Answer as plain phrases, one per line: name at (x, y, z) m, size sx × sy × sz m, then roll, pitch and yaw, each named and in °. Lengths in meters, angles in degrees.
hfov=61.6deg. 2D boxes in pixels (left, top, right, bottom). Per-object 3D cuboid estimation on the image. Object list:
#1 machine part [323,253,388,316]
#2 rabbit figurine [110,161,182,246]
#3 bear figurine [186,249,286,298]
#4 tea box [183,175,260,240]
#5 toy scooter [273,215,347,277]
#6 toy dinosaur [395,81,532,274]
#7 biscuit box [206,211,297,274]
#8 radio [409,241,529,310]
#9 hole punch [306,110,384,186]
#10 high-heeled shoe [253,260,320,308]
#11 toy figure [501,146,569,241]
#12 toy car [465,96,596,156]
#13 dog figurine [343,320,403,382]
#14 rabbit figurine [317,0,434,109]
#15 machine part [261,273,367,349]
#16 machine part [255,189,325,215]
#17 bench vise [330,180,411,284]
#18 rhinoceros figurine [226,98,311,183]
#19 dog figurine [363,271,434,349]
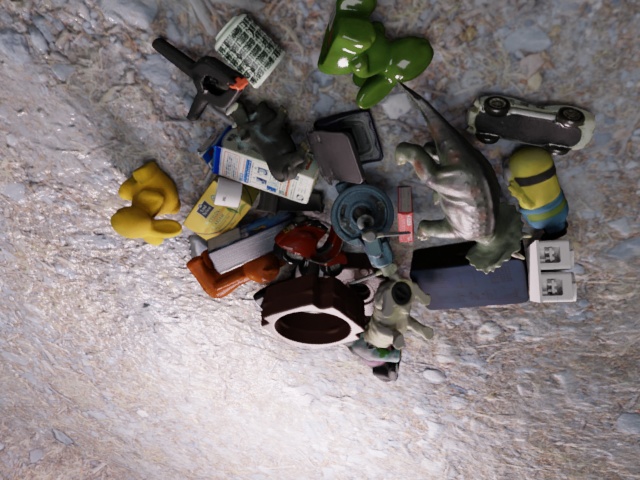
machine part at (0.089, 0.105, 1.241) m, size 0.179 × 0.056 × 0.179 m, roll 10°, pitch 134°, yaw 11°
rabbit figurine at (-0.386, -0.059, 1.172) m, size 0.122 × 0.173 × 0.162 m, roll -22°, pitch 116°, yaw 29°
bear figurine at (-0.189, 0.058, 1.254) m, size 0.196 × 0.120 × 0.132 m, roll -26°, pitch 97°, yaw 20°
tea box at (-0.217, -0.072, 1.175) m, size 0.098 × 0.068 × 0.169 m, roll 34°, pitch 133°, yaw -13°
toy scooter at (-0.002, -0.003, 1.121) m, size 0.184 × 0.075 × 0.135 m, roll 20°, pitch 106°, yaw -33°
toy dinosaur at (0.248, -0.085, 0.919) m, size 0.192 × 0.131 × 0.404 m, roll 17°, pitch 152°, yaw 39°
biscuit box at (-0.139, -0.002, 1.158) m, size 0.203 × 0.059 × 0.062 m, roll -22°, pitch 126°, yaw -1°
radio at (0.316, 0.075, 1.127) m, size 0.230 × 0.073 × 0.131 m, roll -9°, pitch 128°, yaw 27°
hole punch at (0.047, -0.175, 0.994) m, size 0.116 × 0.092 × 0.142 m, roll 12°, pitch 140°, yaw 41°
high-heeled shoe at (-0.087, 0.090, 1.280) m, size 0.145 × 0.086 × 0.248 m, roll 24°, pitch 129°, yaw 14°
toy figure at (0.390, -0.084, 0.953) m, size 0.089 × 0.082 × 0.180 m, roll -32°, pitch 109°, yaw 16°
toy car at (0.344, -0.192, 0.889) m, size 0.202 × 0.056 × 0.073 m, roll 12°, pitch 139°, yaw 10°
dog figurine at (0.098, 0.258, 1.345) m, size 0.219 × 0.108 × 0.191 m, roll 12°, pitch 136°, yaw 14°
rabbit figurine at (0.090, -0.286, 0.851) m, size 0.170 × 0.121 × 0.159 m, roll 12°, pitch 139°, yaw -13°
machine part at (-0.014, 0.161, 1.201) m, size 0.202 × 0.087 × 0.200 m, roll -21°, pitch 139°, yaw 29°
machine part at (-0.058, -0.083, 1.106) m, size 0.139 × 0.084 × 0.039 m, roll 9°, pitch 158°, yaw -1°
bench vise at (0.093, -0.011, 1.021) m, size 0.129 × 0.241 × 0.223 m, roll -14°, pitch 103°, yaw 3°
rhinoceros figurine at (-0.098, -0.189, 0.993) m, size 0.190 × 0.112 × 0.073 m, roll 52°, pitch 175°, yaw 11°
dog figurine at (0.142, 0.156, 1.177) m, size 0.121 × 0.172 × 0.190 m, roll 1°, pitch 173°, yaw -24°
